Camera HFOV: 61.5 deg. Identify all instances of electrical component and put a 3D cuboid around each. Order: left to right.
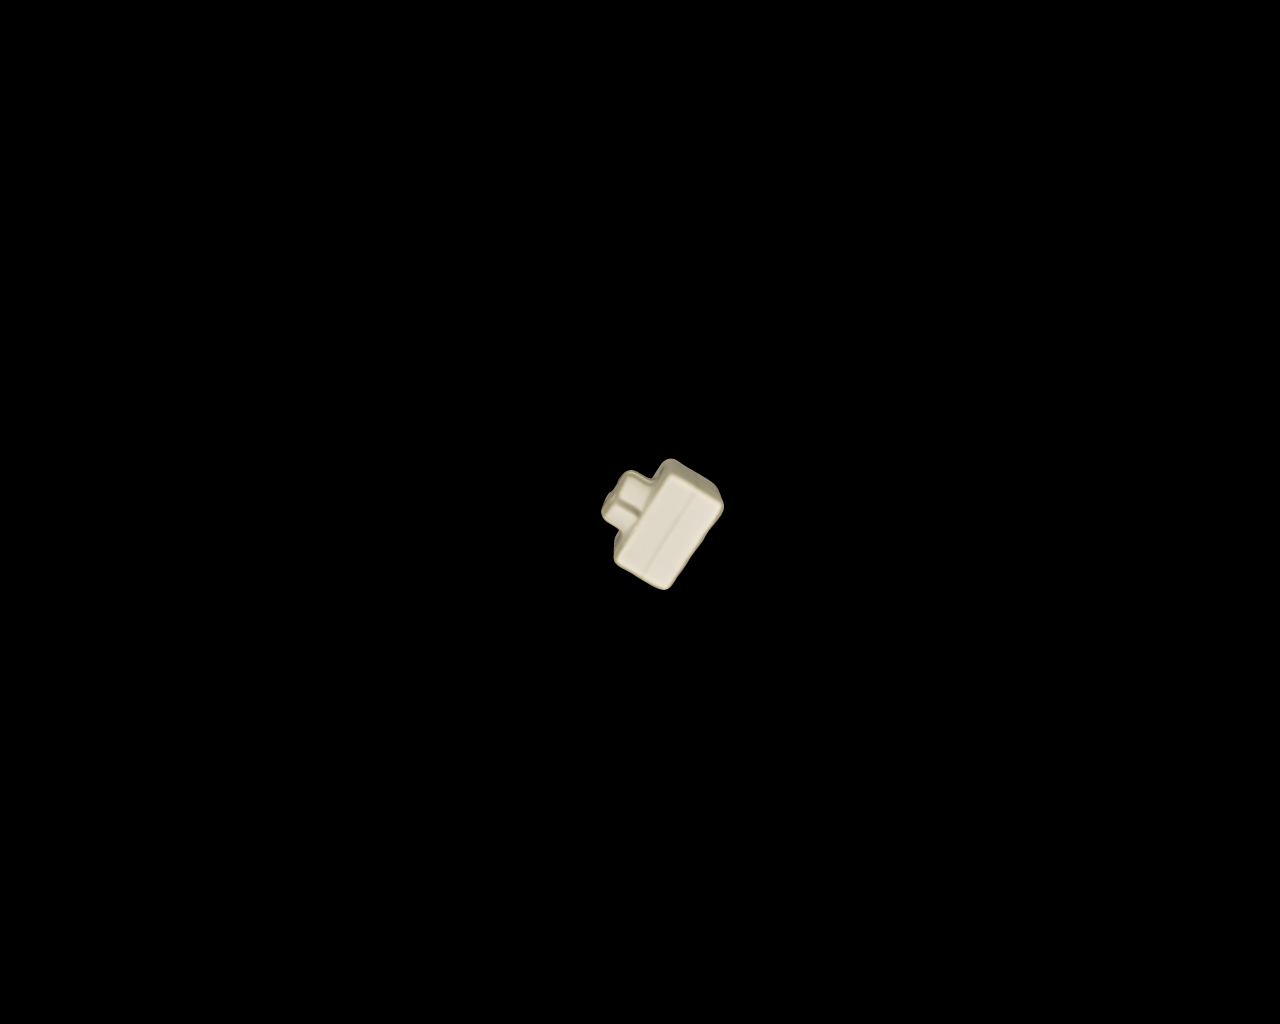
[{"bbox_3d":[0.001,-0.003,0.650,0.077,0.065,0.047,31,12,-7],"label":"electrical component"}]
